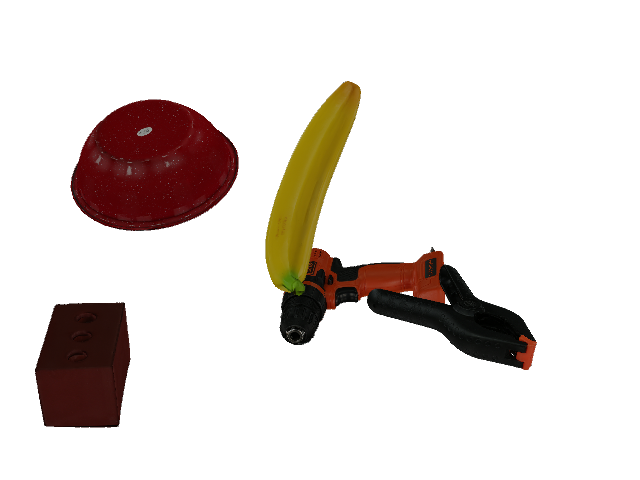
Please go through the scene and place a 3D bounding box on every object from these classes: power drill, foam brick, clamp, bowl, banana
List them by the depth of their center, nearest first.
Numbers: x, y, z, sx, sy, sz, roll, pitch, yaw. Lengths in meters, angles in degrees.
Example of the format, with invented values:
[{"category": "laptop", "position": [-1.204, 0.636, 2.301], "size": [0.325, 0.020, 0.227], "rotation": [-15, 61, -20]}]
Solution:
[{"category": "foam brick", "position": [-0.164, 0.087, 0.747], "size": [0.053, 0.051, 0.078], "rotation": [-1, 32, -3]}, {"category": "banana", "position": [-0.008, -0.035, 0.850], "size": [0.037, 0.197, 0.070], "rotation": [31, -31, -31]}, {"category": "bowl", "position": [-0.160, -0.083, 0.999], "size": [0.162, 0.162, 0.055], "rotation": [-4, -45, 3]}, {"category": "clamp", "position": [0.144, 0.072, 1.047], "size": [0.172, 0.039, 0.120], "rotation": [27, 38, 31]}, {"category": "power drill", "position": [0.050, 0.062, 1.231], "size": [0.188, 0.057, 0.184], "rotation": [0, 28, 8]}]
